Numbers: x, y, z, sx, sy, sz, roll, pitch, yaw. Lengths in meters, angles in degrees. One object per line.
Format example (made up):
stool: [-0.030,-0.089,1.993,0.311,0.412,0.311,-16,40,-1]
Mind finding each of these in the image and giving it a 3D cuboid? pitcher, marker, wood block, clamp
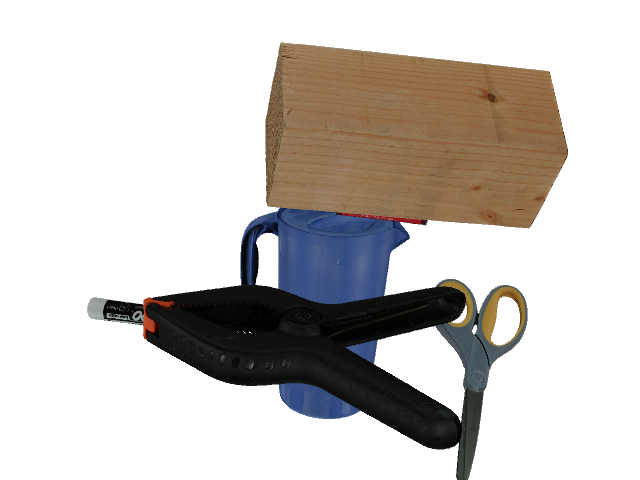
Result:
pitcher: [0.000,0.077,1.231,0.149,0.243,0.144,23,28,40]
marker: [-0.140,0.064,0.908,0.121,0.020,0.020,6,2,16]
wood block: [0.066,-0.077,0.799,0.206,0.091,0.090,5,-38,-9]
clamp: [-0.005,0.059,0.670,0.210,0.036,0.164,10,25,12]

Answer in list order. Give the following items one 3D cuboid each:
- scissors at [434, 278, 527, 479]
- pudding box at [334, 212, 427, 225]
scissors: [0.116,0.105,0.902,0.096,0.201,0.016,26,-38,10]
pudding box: [0.065,-0.066,1.039,0.090,0.039,0.113,7,38,5]
